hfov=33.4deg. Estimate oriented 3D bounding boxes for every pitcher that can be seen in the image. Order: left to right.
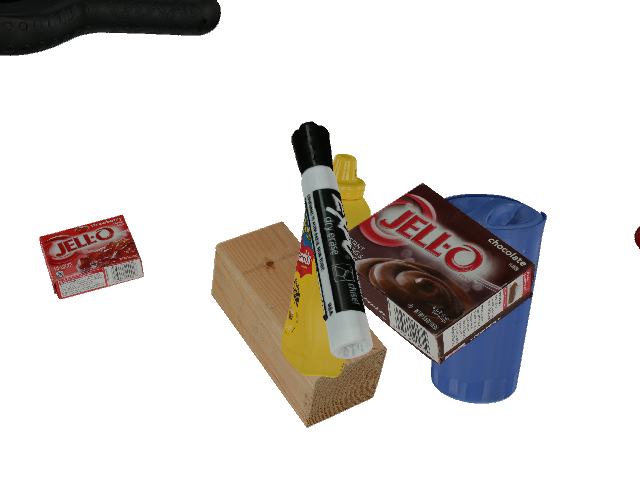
[{"bbox_3d":[0.187,0.073,1.302,0.149,0.243,0.144,7,20,13],"label":"pitcher"}]

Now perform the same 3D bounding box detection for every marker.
[{"bbox_3d":[0.004,-0.004,0.493,0.020,0.121,0.020,-8,-29,-5],"label":"marker"}]

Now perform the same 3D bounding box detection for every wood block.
[{"bbox_3d":[-0.028,0.087,1.161,0.090,0.090,0.206,-20,53,-27],"label":"wood block"}]

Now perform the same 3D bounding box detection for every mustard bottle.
[{"bbox_3d":[0.007,0.017,0.943,0.058,0.192,0.096,6,19,-11],"label":"mustard bottle"}]

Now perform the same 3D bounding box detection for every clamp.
[{"bbox_3d":[-0.159,-0.145,0.635,0.171,0.039,0.120,-11,31,-29],"label":"clamp"}]

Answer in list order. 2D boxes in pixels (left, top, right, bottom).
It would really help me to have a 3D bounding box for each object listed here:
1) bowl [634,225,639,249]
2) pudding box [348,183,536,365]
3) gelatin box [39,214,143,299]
[{"bbox_3d":[0.418,0.026,1.147,0.162,0.055,0.162,-1,25,0],"label":"bowl"},{"bbox_3d":[0.073,0.020,0.720,0.090,0.039,0.114,-34,53,-21],"label":"pudding box"},{"bbox_3d":[-0.230,0.015,1.069,0.089,0.030,0.073,-15,43,-16],"label":"gelatin box"}]
